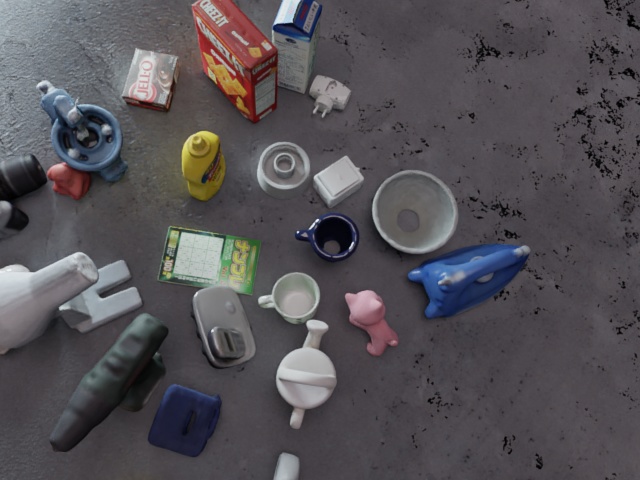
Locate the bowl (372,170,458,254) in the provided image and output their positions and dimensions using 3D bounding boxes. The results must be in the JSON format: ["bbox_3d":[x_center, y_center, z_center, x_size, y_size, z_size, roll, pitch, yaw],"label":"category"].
[{"bbox_3d":[0.179,-0.046,1.115,0.167,0.074,0.167,1,75,-5],"label":"bowl"}]

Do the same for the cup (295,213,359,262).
[{"bbox_3d":[0.010,0.004,1.077,0.118,0.095,0.092,3,75,-4],"label":"cup"}]

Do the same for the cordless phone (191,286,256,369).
[{"bbox_3d":[-0.171,0.144,0.977,0.094,0.185,0.147,-22,78,-10],"label":"cordless phone"}]

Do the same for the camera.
[{"bbox_3d":[-0.575,-0.095,1.046,0.137,0.101,0.143,-25,79,-11],"label":"camera"}]

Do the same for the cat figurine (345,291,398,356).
[{"bbox_3d":[0.098,0.144,1.037,0.067,0.117,0.128,-33,81,-12],"label":"cat figurine"}]

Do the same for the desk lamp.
[{"bbox_3d":[-0.429,0.091,0.953,0.203,0.213,0.118,-26,79,-11],"label":"desk lamp"}]

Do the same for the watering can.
[{"bbox_3d":[-0.024,0.225,0.965,0.101,0.194,0.173,-9,76,-7],"label":"watering can"}]

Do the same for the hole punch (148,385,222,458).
[{"bbox_3d":[-0.227,0.307,0.979,0.101,0.091,0.109,20,75,0],"label":"hole punch"}]

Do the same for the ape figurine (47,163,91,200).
[{"bbox_3d":[-0.470,-0.116,1.065,0.076,0.092,0.078,-32,80,-12],"label":"ape figurine"}]

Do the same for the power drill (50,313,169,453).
[{"bbox_3d":[-0.323,0.231,0.929,0.075,0.208,0.230,31,75,4],"label":"power drill"}]

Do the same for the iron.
[{"bbox_3d":[0.304,0.052,1.067,0.258,0.141,0.118,-22,78,-10],"label":"iron"}]

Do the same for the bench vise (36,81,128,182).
[{"bbox_3d":[-0.451,-0.208,1.025,0.207,0.219,0.121,30,75,3],"label":"bench vise"}]

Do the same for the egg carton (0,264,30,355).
[{"bbox_3d":[-0.552,0.120,1.008,0.107,0.069,0.150,32,75,4],"label":"egg carton"}]

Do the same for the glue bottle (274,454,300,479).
[{"bbox_3d":[-0.055,0.395,0.929,0.037,0.173,0.078,15,75,-1],"label":"glue bottle"}]
